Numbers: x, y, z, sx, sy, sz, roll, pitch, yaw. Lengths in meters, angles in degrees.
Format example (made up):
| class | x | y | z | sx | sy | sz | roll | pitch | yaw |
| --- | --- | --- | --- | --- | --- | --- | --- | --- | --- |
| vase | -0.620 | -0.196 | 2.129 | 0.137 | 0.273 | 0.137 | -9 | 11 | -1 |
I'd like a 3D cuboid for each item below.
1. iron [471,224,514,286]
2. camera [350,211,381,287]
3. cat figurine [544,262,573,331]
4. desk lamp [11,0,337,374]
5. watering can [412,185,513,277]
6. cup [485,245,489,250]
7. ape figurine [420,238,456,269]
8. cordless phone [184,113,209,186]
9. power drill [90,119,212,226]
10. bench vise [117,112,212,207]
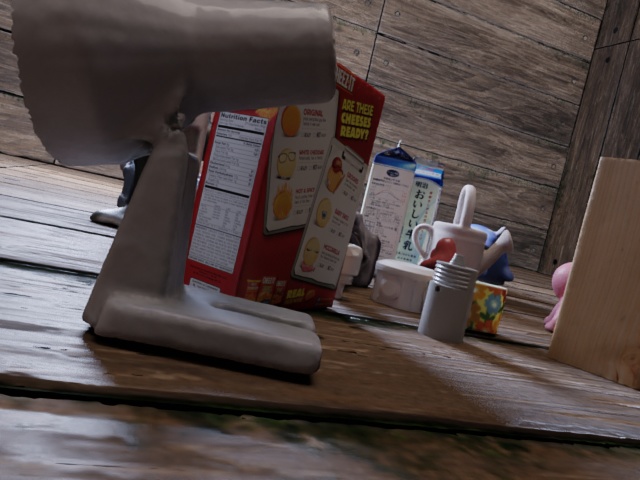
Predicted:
| class | x | y | z | sx | sy | sz | roll | pitch | yaw |
| --- | --- | --- | --- | --- | --- | --- | --- | --- | --- |
| iron | 0.335 | 0.023 | 1.332 | 0.119 | 0.141 | 0.257 | 11 | 4 | -27 |
| camera | 0.007 | 0.003 | 0.759 | 0.143 | 0.101 | 0.137 | 14 | 3 | 8 |
| cat figurine | 0.363 | 0.074 | 0.813 | 0.067 | 0.118 | 0.128 | 14 | 4 | 16 |
| desk lamp | -0.079 | -0.050 | 0.344 | 0.203 | 0.213 | 0.118 | 13 | 4 | -6 |
| watering can | 0.262 | -0.003 | 1.053 | 0.173 | 0.194 | 0.100 | 12 | 4 | -15 |
| cup | 0.274 | 0.044 | 1.155 | 0.117 | 0.095 | 0.092 | 16 | 5 | 40 |
| ape figurine | 0.206 | 0.041 | 0.962 | 0.078 | 0.092 | 0.076 | 13 | 4 | -10 |
| cordless phone | -0.131 | -0.067 | 0.659 | 0.148 | 0.185 | 0.093 | 11 | 4 | -36 |
| power drill | -0.259 | -0.119 | 0.827 | 0.229 | 0.208 | 0.076 | 14 | 4 | 13 |
| bench vise | -0.262 | -0.135 | 0.976 | 0.207 | 0.220 | 0.122 | 14 | 4 | 10 |
